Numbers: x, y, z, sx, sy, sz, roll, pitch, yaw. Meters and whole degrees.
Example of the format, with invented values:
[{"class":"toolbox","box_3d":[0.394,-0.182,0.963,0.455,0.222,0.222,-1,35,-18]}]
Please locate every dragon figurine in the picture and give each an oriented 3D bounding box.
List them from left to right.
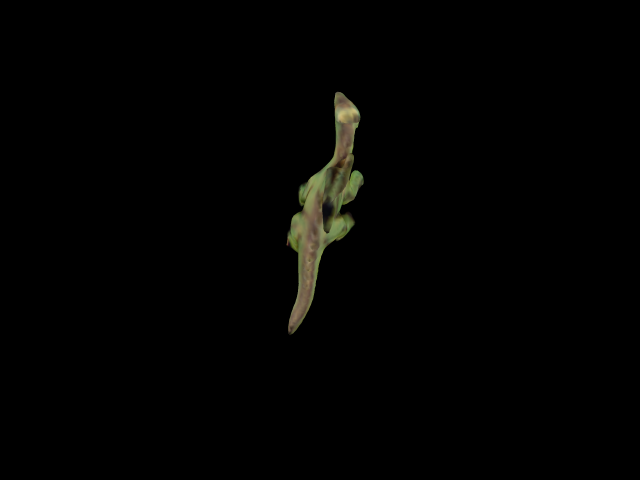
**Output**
[{"class":"dragon figurine","box_3d":[0.003,-0.043,0.850,0.122,0.414,0.240,11,-11,2]}]
